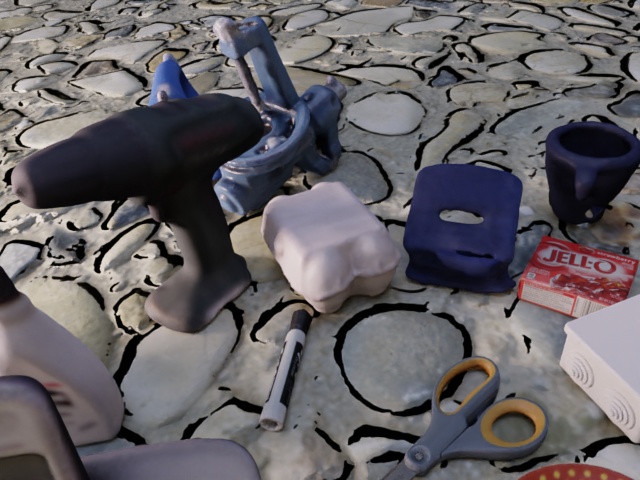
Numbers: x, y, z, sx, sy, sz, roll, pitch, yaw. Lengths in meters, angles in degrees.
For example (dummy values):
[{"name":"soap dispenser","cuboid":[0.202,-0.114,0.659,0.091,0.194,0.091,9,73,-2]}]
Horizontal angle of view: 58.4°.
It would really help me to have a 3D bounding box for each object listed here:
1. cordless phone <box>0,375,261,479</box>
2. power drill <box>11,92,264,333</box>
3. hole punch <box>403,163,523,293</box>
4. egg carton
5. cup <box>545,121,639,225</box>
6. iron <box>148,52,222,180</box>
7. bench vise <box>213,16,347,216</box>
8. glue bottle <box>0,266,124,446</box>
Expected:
[{"name":"cordless phone","cuboid":[-0.108,0.140,0.313,0.147,0.185,0.094,-10,38,-6]},{"name":"power drill","cuboid":[-0.130,-0.024,0.504,0.075,0.209,0.230,19,44,28]},{"name":"hole punch","cuboid":[0.139,-0.013,0.553,0.108,0.091,0.101,7,40,16]},{"name":"egg carton","cuboid":[0.005,0.002,0.568,0.107,0.069,0.150,-20,40,-17]},{"name":"cup","cuboid":[0.272,-0.056,0.589,0.091,0.095,0.118,13,42,22]},{"name":"iron","cuboid":[-0.190,-0.174,0.756,0.118,0.142,0.258,-11,38,-6]},{"name":"bench vise","cuboid":[-0.056,-0.162,0.662,0.121,0.220,0.208,12,41,21]},{"name":"glue bottle","cuboid":[-0.199,0.084,0.405,0.078,0.173,0.037,-8,38,-3]}]
